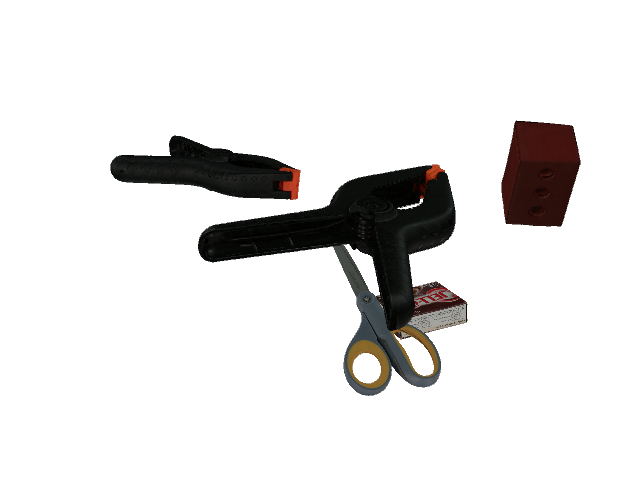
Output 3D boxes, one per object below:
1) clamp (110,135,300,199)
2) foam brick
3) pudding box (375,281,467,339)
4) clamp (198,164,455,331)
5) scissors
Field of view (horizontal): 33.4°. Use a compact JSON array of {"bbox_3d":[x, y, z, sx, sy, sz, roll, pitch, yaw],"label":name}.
[{"bbox_3d":[-0.105,-0.064,0.989,0.172,0.039,0.120,12,26,29],"label":"clamp"},{"bbox_3d":[0.192,-0.058,0.936,0.053,0.051,0.078,3,-44,1],"label":"foam brick"},{"bbox_3d":[0.145,0.101,1.557,0.113,0.039,0.090,-14,22,-19],"label":"pudding box"},{"bbox_3d":[0.025,-0.011,0.765,0.165,0.036,0.209,16,31,23],"label":"clamp"},{"bbox_3d":[0.033,0.073,1.009,0.096,0.016,0.202,-28,53,-22],"label":"scissors"}]
